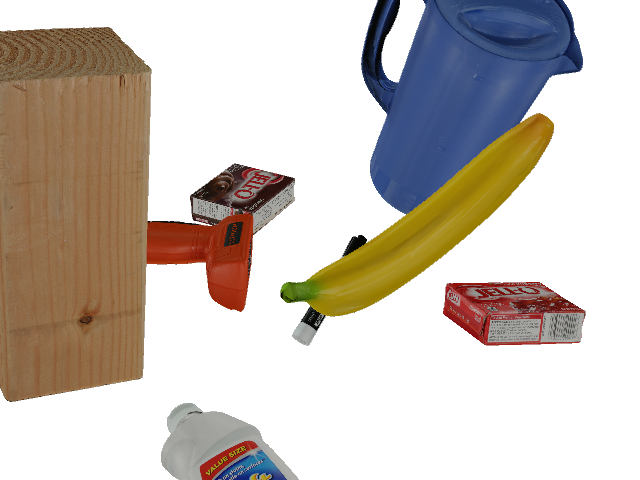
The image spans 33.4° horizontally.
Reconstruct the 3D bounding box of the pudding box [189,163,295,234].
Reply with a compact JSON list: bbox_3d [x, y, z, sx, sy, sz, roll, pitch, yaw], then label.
[{"bbox_3d":[-0.096,-0.052,1.332,0.090,0.039,0.113,14,33,23],"label":"pudding box"}]

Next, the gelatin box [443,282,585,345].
[{"bbox_3d":[0.153,0.056,0.849,0.089,0.030,0.073,1,16,-19],"label":"gelatin box"}]

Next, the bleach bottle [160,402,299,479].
[{"bbox_3d":[-0.057,0.200,0.763,0.102,0.068,0.251,-18,34,-24],"label":"bleach bottle"}]

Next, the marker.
[{"bbox_3d":[0.011,0.046,1.024,0.020,0.121,0.020,29,-18,10],"label":"marker"}]

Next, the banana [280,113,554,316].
[{"bbox_3d":[0.065,-0.007,0.668,0.197,0.037,0.069,-36,-12,-6],"label":"banana"}]

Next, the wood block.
[{"bbox_3d":[-0.161,-0.017,0.652,0.090,0.206,0.090,-8,30,-26],"label":"wood block"}]

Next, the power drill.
[{"bbox_3d":[-0.153,0.017,0.903,0.187,0.057,0.184,6,28,-1],"label":"power drill"}]

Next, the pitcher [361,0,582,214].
[{"bbox_3d":[0.120,-0.137,1.009,0.144,0.149,0.243,-10,-33,-26],"label":"pitcher"}]
